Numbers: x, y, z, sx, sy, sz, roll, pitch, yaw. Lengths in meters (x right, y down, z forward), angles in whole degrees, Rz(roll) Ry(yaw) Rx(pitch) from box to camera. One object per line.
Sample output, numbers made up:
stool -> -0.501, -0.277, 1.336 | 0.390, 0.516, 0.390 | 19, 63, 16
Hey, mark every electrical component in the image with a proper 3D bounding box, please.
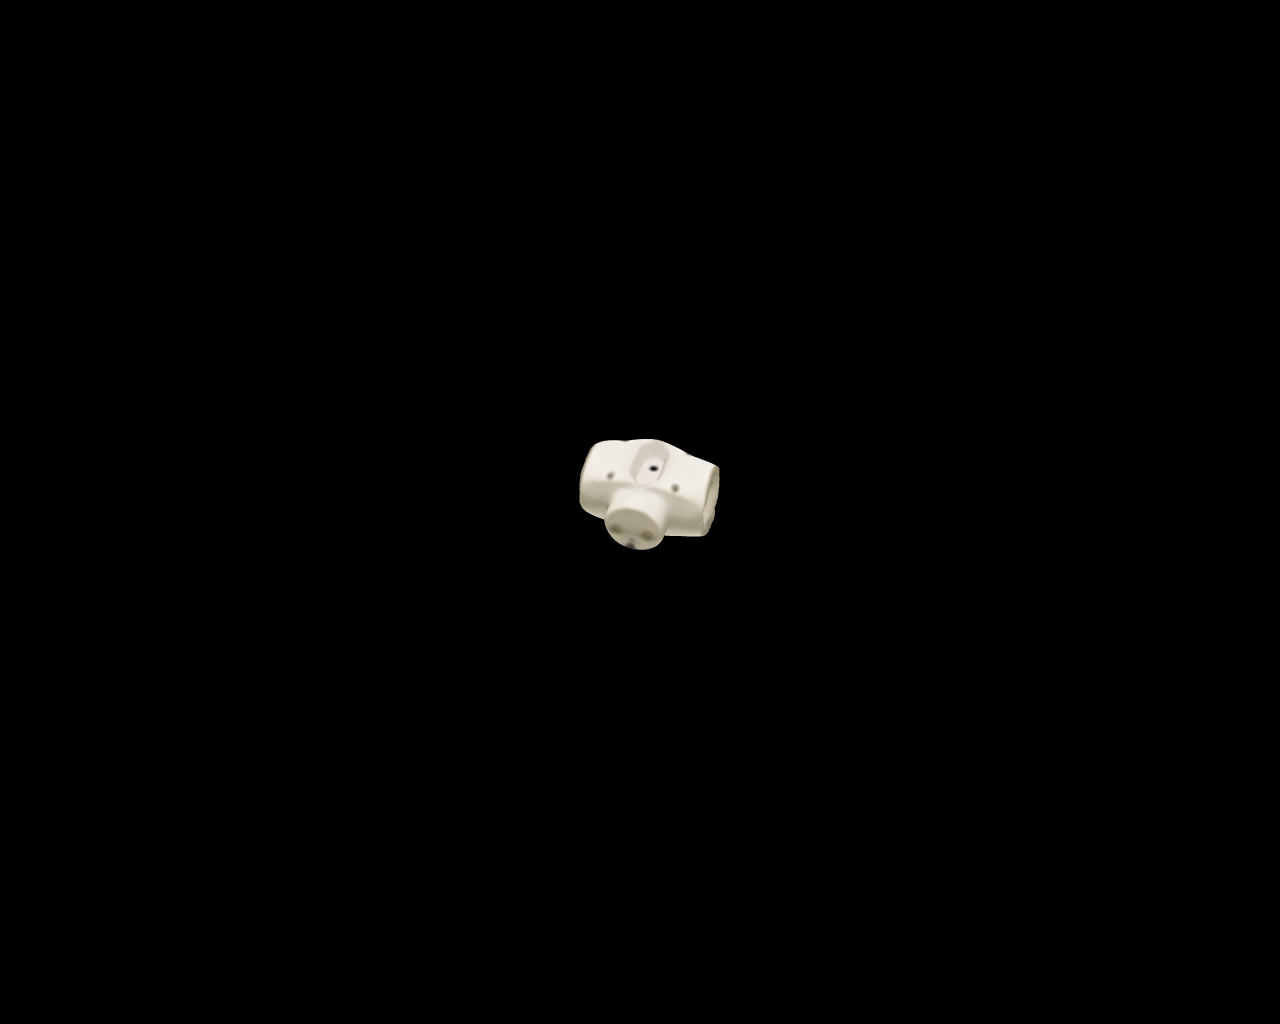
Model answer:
electrical component -> 0.001, -0.003, 0.650 | 0.077, 0.043, 0.079 | 13, 47, 12
